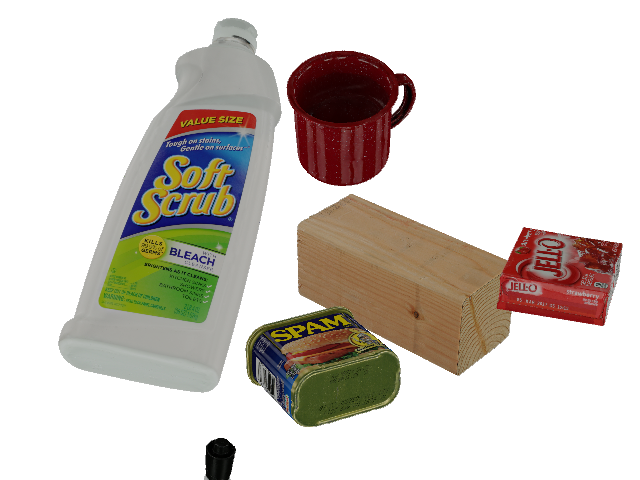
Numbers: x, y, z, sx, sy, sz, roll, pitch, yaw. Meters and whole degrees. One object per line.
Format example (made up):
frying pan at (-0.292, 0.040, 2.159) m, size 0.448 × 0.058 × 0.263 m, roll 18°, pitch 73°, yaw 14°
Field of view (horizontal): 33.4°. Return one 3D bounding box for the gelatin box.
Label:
gelatin box at (0.169, 0.023, 0.748) m, size 0.073 × 0.030 × 0.089 m, roll 10°, pitch 25°, yaw 19°

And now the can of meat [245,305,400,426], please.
can of meat at (0.003, 0.102, 0.863) m, size 0.101 × 0.057 × 0.084 m, roll -12°, pitch 26°, yaw -25°

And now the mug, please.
mug at (0.030, -0.106, 0.917) m, size 0.117 × 0.093 × 0.081 m, roll -26°, pitch -35°, yaw -18°

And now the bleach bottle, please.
bleach bottle at (-0.087, -0.035, 0.689) m, size 0.102 × 0.250 × 0.068 m, roll 12°, pitch -23°, yaw -3°

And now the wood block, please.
wood block at (0.081, 0.040, 1.069) m, size 0.206 × 0.091 × 0.090 m, roll 26°, pitch 40°, yaw 35°

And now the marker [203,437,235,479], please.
marker at (-0.070, 0.177, 0.696) m, size 0.020 × 0.121 × 0.020 m, roll 7°, pitch 31°, yaw -4°
